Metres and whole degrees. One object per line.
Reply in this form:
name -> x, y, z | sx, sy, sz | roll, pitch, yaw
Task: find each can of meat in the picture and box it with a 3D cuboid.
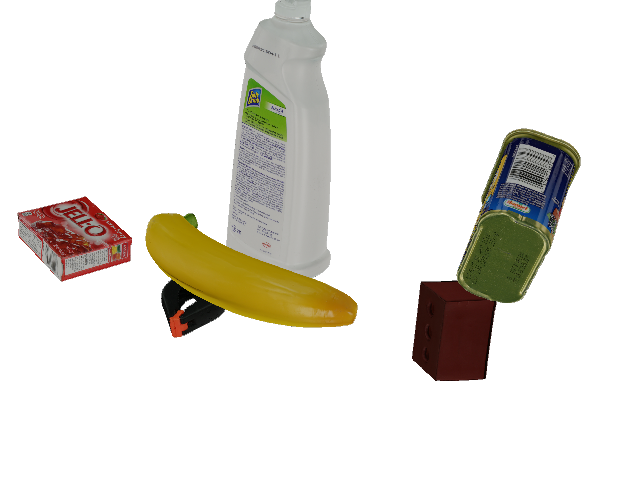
can of meat -> 0.141, -0.015, 0.770 | 0.057, 0.083, 0.102 | 21, -36, 7

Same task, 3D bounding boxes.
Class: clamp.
clamp -> -0.125, 0.048, 1.242 | 0.120, 0.039, 0.171 | -2, 39, 13

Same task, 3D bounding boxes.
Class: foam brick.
foam brick -> 0.118, 0.080, 0.949 | 0.051, 0.078, 0.053 | -2, 18, -21

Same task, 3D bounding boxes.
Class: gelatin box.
gelatin box -> -0.230, -0.004, 0.994 | 0.073, 0.030, 0.089 | -17, 40, -36

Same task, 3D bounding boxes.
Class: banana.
banana -> -0.061, 0.015, 0.699 | 0.069, 0.037, 0.198 | -19, 32, -34

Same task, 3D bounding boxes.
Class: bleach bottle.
bleach bottle -> -0.029, -0.094, 0.961 | 0.103, 0.251, 0.067 | 25, 31, 32
